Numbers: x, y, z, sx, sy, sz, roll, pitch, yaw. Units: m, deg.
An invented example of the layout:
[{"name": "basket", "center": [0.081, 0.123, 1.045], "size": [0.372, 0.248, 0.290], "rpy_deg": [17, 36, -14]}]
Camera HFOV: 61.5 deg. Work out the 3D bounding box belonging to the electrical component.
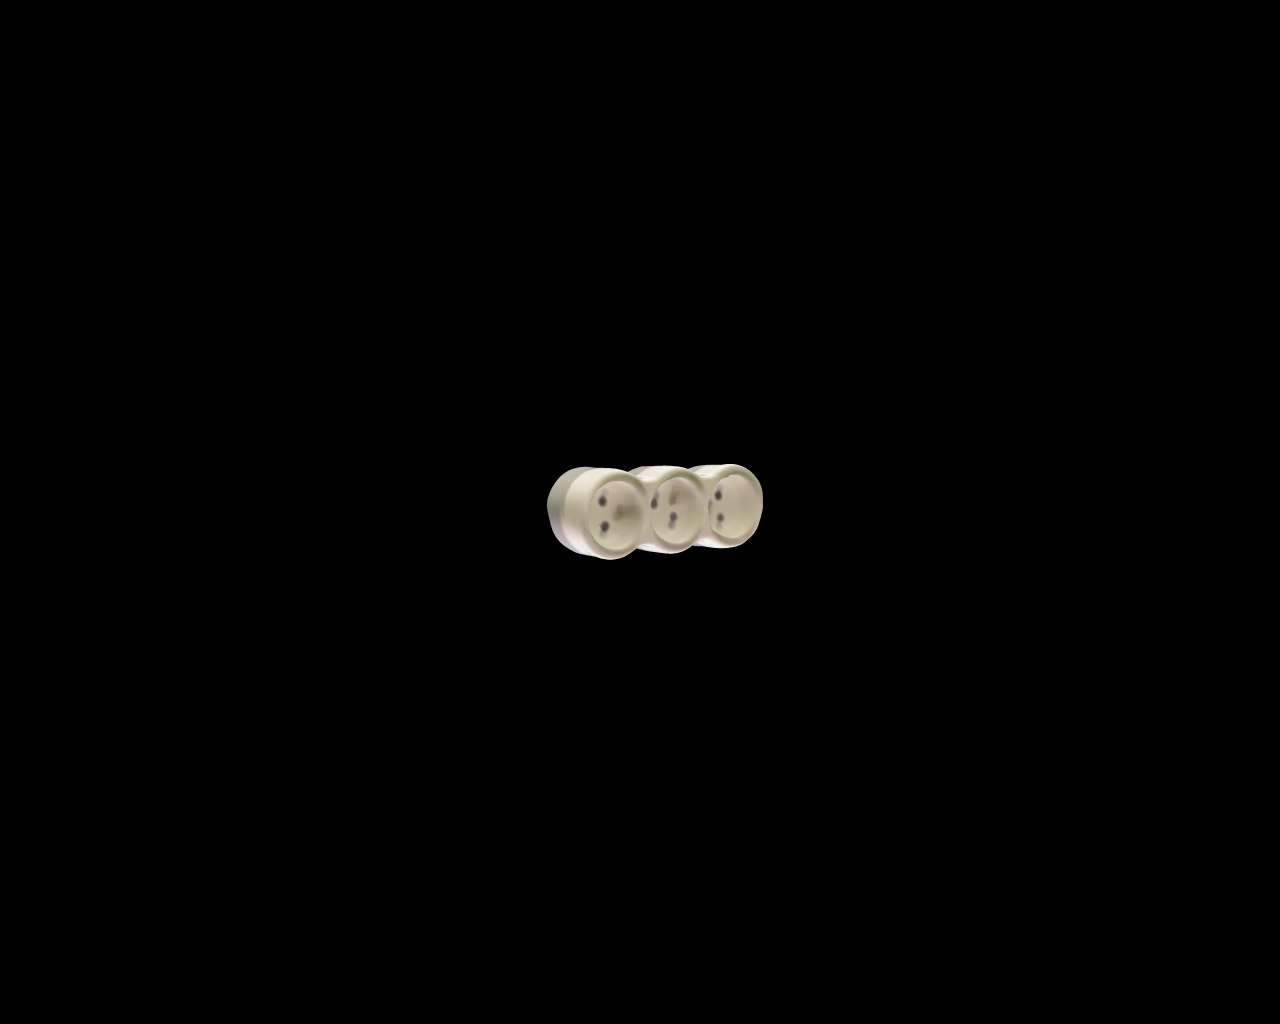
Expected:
[{"name": "electrical component", "center": [0.001, -0.003, 0.650], "size": [0.138, 0.052, 0.073], "rpy_deg": [-3, 5, -37]}]
